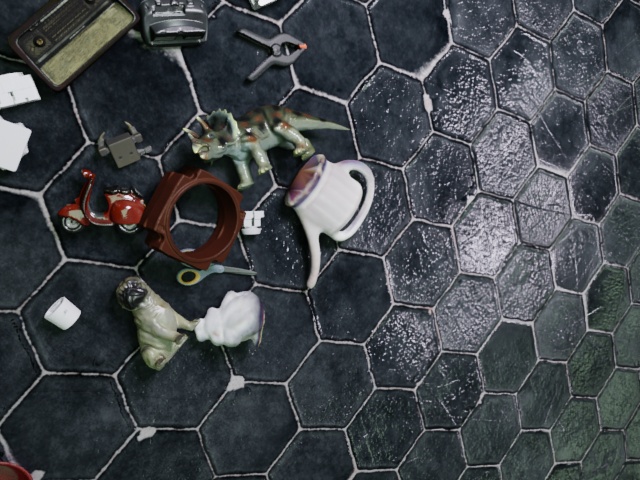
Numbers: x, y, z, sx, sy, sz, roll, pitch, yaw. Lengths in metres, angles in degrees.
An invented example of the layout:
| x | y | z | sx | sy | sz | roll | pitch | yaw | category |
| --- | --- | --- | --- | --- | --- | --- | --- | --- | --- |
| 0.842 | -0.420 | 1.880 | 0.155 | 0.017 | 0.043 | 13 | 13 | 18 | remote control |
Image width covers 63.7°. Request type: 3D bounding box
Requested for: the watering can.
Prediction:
| x | y | z | sx | sy | sz | roll | pitch | yaw | category |
| --- | --- | --- | --- | --- | --- | --- | --- | --- | --- |
| 0.004 | -0.065 | 1.300 | 0.222 | 0.104 | 0.350 | 36 | 81 | -25 | watering can |

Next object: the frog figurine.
| x | y | z | sx | sy | sz | roll | pitch | yaw | category |
| --- | --- | --- | --- | --- | --- | --- | --- | --- | --- |
| -0.216 | 0.187 | 1.231 | 0.159 | 0.120 | 0.140 | 6 | 63 | -18 | frog figurine |
